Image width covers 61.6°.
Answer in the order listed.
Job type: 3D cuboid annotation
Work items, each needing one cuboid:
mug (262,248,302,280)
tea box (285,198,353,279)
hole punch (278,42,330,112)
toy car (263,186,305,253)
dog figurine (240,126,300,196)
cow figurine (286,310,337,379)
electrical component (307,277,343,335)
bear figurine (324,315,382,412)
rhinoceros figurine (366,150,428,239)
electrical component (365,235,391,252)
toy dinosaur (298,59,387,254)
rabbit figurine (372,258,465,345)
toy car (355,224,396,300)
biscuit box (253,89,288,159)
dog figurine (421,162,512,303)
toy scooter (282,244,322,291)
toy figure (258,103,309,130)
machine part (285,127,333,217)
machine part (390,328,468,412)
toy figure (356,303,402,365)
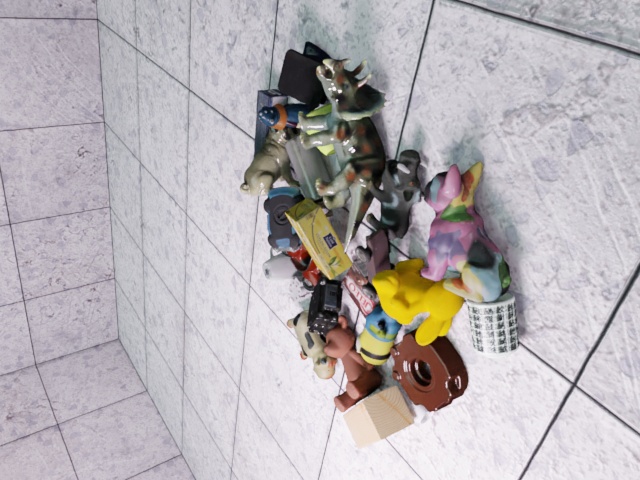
[{"bbox_3d":[-0.106,0.061,1.479,0.081,0.107,0.109,-26,83,54],"label":"mug"},{"bbox_3d":[-0.003,-0.004,1.238,0.169,0.068,0.098,59,172,-26],"label":"tea box"},{"bbox_3d":[-0.020,-0.377,1.228,0.116,0.092,0.142,30,130,8],"label":"hole punch"},{"bbox_3d":[-0.071,-0.050,1.332,0.109,0.103,0.161,-5,88,26],"label":"toy car"},{"bbox_3d":[-0.134,-0.219,1.366,0.121,0.172,0.190,18,124,39],"label":"dog figurine"},{"bbox_3d":[-0.009,0.280,1.449,0.195,0.085,0.127,67,151,13],"label":"cow figurine"},{"bbox_3d":[0.012,0.159,1.321,0.134,0.058,0.115,120,158,-56],"label":"electrical component"},{"bbox_3d":[0.061,0.295,1.314,0.196,0.132,0.120,54,139,19],"label":"bear figurine"},{"bbox_3d":[0.156,-0.091,1.077,0.112,0.073,0.190,39,132,42],"label":"rhinoceros figurine"},{"bbox_3d":[0.128,0.010,1.201,0.063,0.021,0.094,5,107,55],"label":"electrical component"},{"bbox_3d":[0.071,-0.179,1.119,0.131,0.192,0.404,-82,-26,-65],"label":"toy dinosaur"},{"bbox_3d":[0.204,0.120,1.050,0.173,0.122,0.162,-6,94,46],"label":"rabbit figurine"},{"bbox_3d":[0.118,0.045,1.111,0.053,0.089,0.201,39,159,35],"label":"toy car"},{"bbox_3d":[-0.134,-0.293,1.427,0.063,0.059,0.202,39,131,40],"label":"biscuit box"},{"bbox_3d":[0.256,-0.023,0.933,0.192,0.108,0.219,28,122,48],"label":"dog figurine"},{"bbox_3d":[-0.030,0.032,1.389,0.184,0.075,0.135,61,142,17],"label":"toy scooter"},{"bbox_3d":[-0.082,-0.291,1.270,0.064,0.154,0.057,45,133,35],"label":"toy figure"},{"bbox_3d":[-0.020,-0.167,1.295,0.079,0.079,0.243,-38,71,54],"label":"machine part"},{"bbox_3d":[0.225,0.272,1.131,0.180,0.056,0.179,24,121,47],"label":"machine part"},{"bbox_3d":[0.138,0.208,1.211,0.089,0.082,0.180,52,137,32],"label":"toy figure"}]
